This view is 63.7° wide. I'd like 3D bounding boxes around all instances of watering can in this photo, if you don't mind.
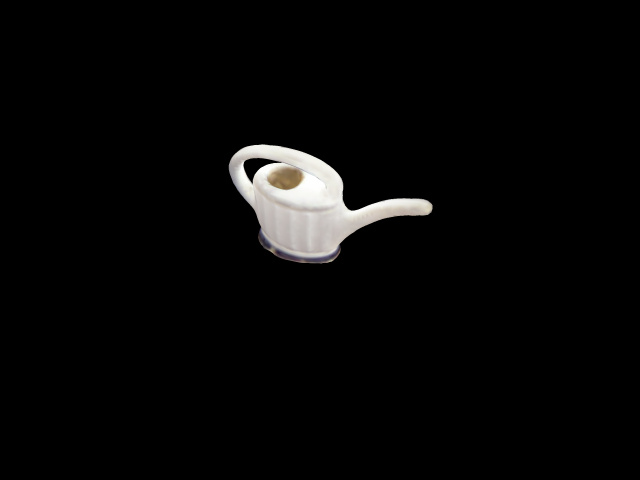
[{"bbox_3d":[0.003,-0.043,0.850,0.349,0.106,0.219,21,-38,17],"label":"watering can"}]
